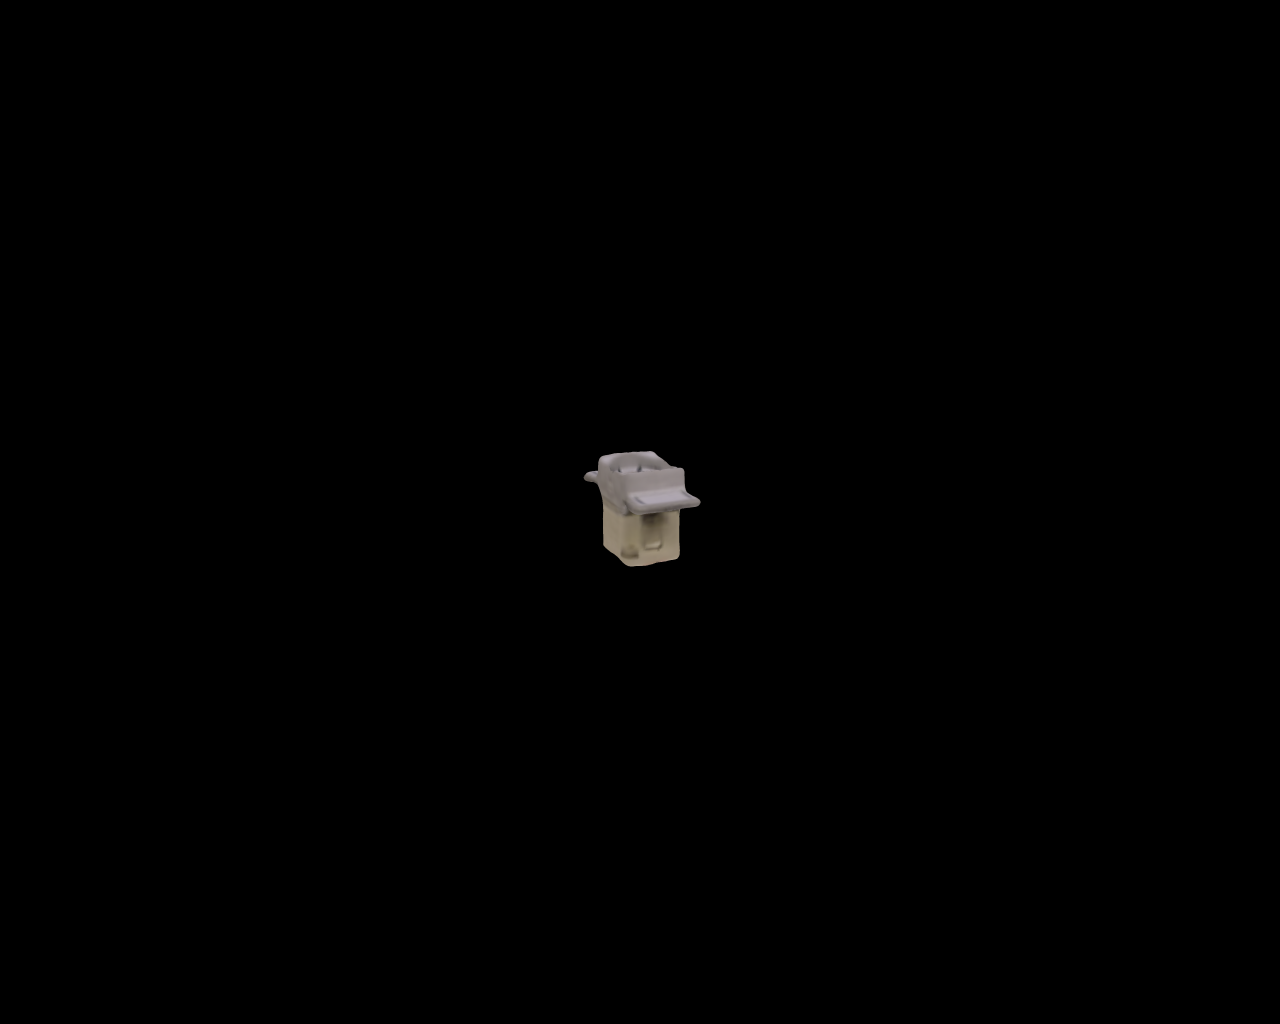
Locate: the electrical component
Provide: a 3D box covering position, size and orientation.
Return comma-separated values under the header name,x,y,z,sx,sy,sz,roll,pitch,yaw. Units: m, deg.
name,x,y,z,sx,sy,sz,roll,pitch,yaw
electrical component,0.001,-0.003,0.650,0.042,0.063,0.081,-8,20,-22
